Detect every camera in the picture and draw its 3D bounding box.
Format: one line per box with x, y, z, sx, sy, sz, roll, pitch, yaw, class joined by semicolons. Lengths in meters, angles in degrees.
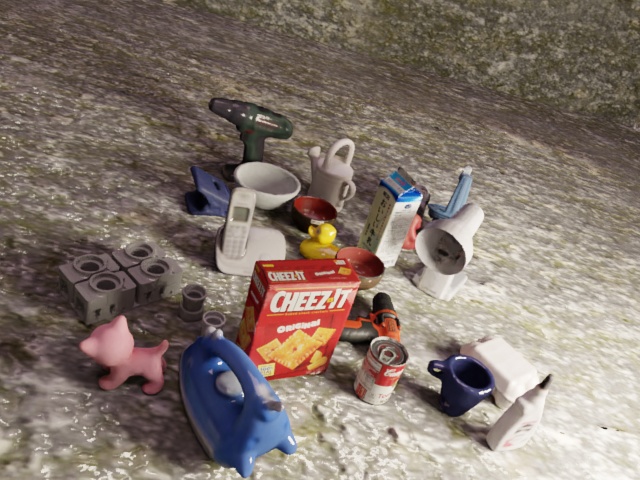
0.229;-0.120;1.581;0.136;0.101;0.143;20;32;3;camera

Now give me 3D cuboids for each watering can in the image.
0.029;-0.177;1.478;0.172;0.194;0.101;27;33;14;watering can

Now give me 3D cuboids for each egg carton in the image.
0.344;0.251;1.102;0.107;0.069;0.150;-11;42;-39;egg carton

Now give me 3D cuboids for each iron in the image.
-0.134;0.210;0.850;0.119;0.141;0.257;-13;43;-40;iron

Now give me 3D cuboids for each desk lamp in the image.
0.286;0.026;1.280;0.117;0.213;0.204;31;34;20;desk lamp

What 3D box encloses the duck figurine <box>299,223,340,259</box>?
0.012;0.005;1.293;0.104;0.086;0.077;23;32;7;duck figurine

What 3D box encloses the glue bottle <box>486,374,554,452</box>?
0.343;0.284;0.953;0.078;0.173;0.037;-2;37;-29;glue bottle

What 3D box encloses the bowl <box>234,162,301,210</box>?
-0.137;-0.124;1.423;0.167;0.075;0.167;13;32;-8;bowl

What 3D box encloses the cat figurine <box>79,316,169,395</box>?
-0.291;0.167;0.859;0.128;0.118;0.067;8;33;-17;cat figurine

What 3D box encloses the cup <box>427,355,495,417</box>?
0.234;0.261;1.008;0.117;0.095;0.092;18;32;0;cup

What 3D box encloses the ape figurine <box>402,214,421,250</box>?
0.228;-0.025;1.444;0.076;0.092;0.077;2;35;-25;ape figurine

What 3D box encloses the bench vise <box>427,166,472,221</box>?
0.345;-0.063;1.441;0.122;0.220;0.207;9;33;-15;bench vise

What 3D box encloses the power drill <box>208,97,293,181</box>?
-0.189;-0.256;1.472;0.230;0.208;0.075;-1;37;-29;power drill

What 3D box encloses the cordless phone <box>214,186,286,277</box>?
-0.133;-0.017;1.157;0.148;0.185;0.094;4;35;-22;cordless phone

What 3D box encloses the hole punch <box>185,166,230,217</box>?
-0.256;-0.115;1.333;0.101;0.091;0.108;1;36;-25;hole punch
